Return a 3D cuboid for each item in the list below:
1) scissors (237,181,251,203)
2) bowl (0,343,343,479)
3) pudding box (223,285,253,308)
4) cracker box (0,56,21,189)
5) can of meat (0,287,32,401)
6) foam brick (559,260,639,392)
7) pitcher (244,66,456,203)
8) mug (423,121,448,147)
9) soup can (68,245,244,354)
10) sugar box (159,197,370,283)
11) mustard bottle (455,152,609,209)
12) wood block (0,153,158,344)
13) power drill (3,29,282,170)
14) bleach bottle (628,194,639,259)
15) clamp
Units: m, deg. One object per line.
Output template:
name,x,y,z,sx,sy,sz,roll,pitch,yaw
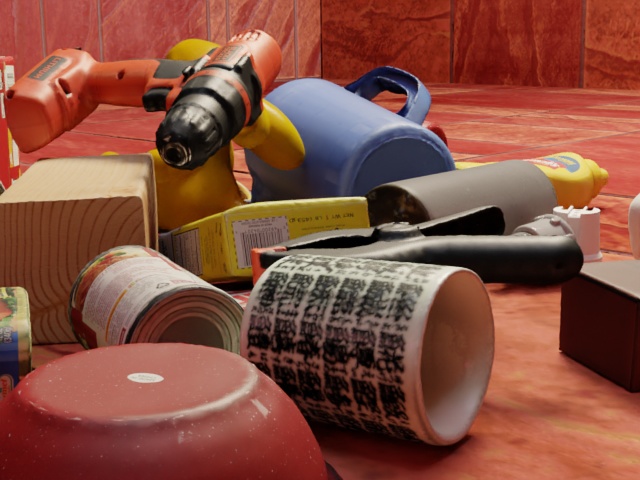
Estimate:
scissors,-0.110,-0.041,1.026,0.096,0.016,0.201,28,13,-1
bowl,-0.069,0.079,0.417,0.162,0.055,0.162,0,12,0
pudding box,-0.008,0.047,0.606,0.113,0.039,0.090,-5,11,-25
cracker box,-0.376,-0.077,0.933,0.213,0.164,0.072,-1,9,0
can of meat,-0.187,0.057,0.530,0.083,0.057,0.102,-1,12,-16
foam brick,0.172,0.044,0.578,0.053,0.051,0.078,-3,12,-16
pitcher,0.033,-0.076,0.963,0.144,0.149,0.243,-3,15,-20
mug,0.080,-0.085,1.156,0.082,0.093,0.117,13,47,34
soup can,-0.084,0.045,0.551,0.068,0.068,0.102,-7,13,-27
sugar box,-0.042,0.005,0.708,0.093,0.048,0.176,-5,-5,-21
mustard bottle,0.204,-0.052,1.025,0.191,0.058,0.096,-7,12,-31
wood block,-0.160,-0.002,0.733,0.090,0.090,0.206,-2,12,-7
power drill,-0.135,-0.102,0.795,0.188,0.057,0.184,1,29,18
bleach bottle,0.340,0.002,0.724,0.102,0.068,0.251,-27,25,-29
clamp,0.052,0.010,0.578,0.171,0.039,0.120,-11,8,-19
